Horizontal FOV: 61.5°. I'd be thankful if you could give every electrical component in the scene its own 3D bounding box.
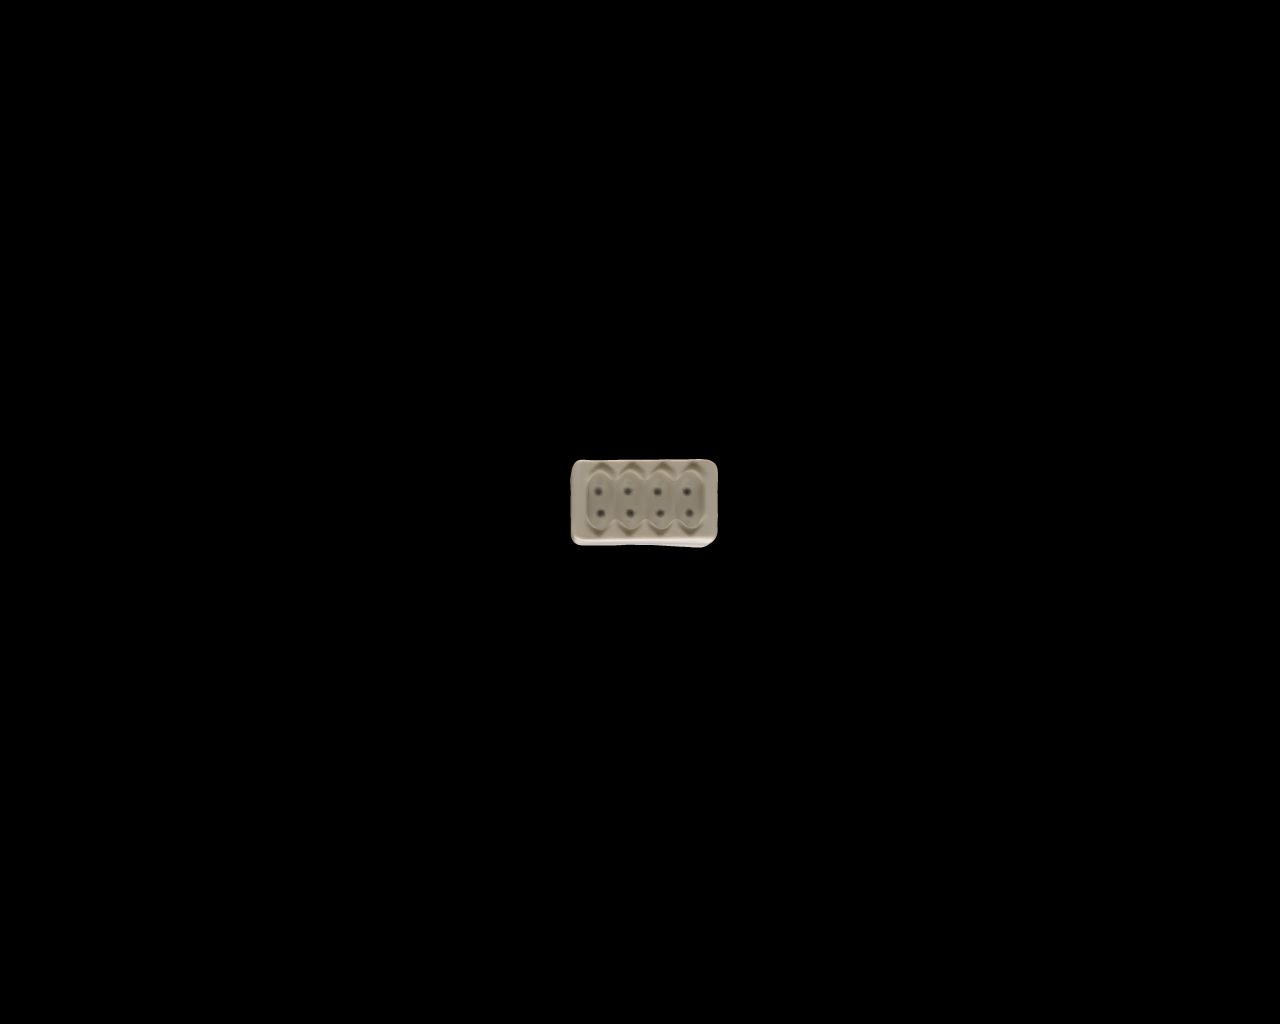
[{"bbox_3d":[0.001,-0.003,0.650,0.083,0.047,0.075,1,-7,-5],"label":"electrical component"}]
